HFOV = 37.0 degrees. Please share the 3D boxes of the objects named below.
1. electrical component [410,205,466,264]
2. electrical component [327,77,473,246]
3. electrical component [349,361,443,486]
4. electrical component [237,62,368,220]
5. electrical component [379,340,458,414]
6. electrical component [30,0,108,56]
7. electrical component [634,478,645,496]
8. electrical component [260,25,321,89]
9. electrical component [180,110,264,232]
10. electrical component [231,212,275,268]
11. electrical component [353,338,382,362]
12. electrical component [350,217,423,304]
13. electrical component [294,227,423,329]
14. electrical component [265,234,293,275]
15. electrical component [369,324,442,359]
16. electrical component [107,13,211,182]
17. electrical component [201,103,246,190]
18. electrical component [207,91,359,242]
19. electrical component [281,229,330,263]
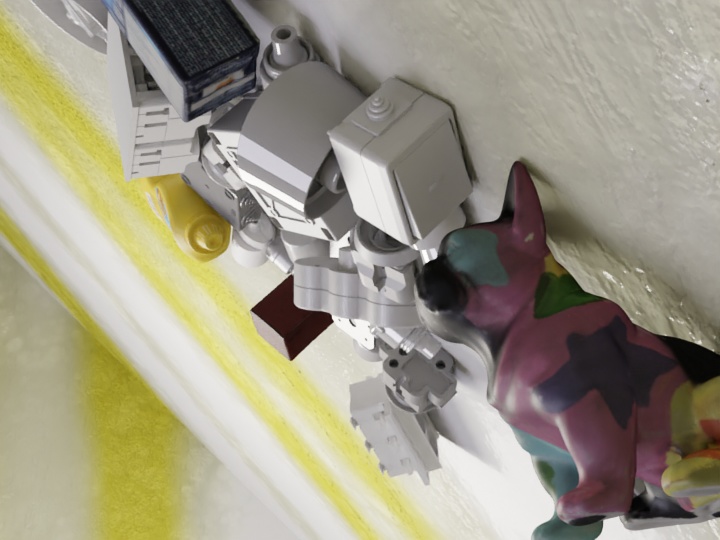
[{"bbox_3d":[0.056,-0.024,0.746,0.045,0.045,0.055,20,148,54],"label":"electrical component"},{"bbox_3d":[0.028,-0.071,0.682,0.061,0.062,0.096,33,158,35],"label":"electrical component"},{"bbox_3d":[0.036,0.163,1.130,0.078,0.063,0.121,-92,-20,-48],"label":"electrical component"},{"bbox_3d":[-0.031,-0.085,0.727,0.064,0.099,0.099,35,160,14],"label":"electrical component"},{"bbox_3d":[0.052,0.098,0.990,0.078,0.058,0.057,40,158,20],"label":"electrical component"},{"bbox_3d":[-0.236,-0.229,0.931,0.099,0.064,0.099,41,161,17],"label":"electrical component"},{"bbox_3d":[0.179,0.122,0.753,0.096,0.061,0.062,50,162,-9],"label":"electrical component"},{"bbox_3d":[-0.048,-0.139,0.736,0.043,0.043,0.062,38,159,25],"label":"electrical component"},{"bbox_3d":[-0.126,-0.092,0.999,0.100,0.048,0.099,43,161,11],"label":"electrical component"},{"bbox_3d":[-0.107,-0.035,1.085,0.043,0.043,0.081,44,161,7],"label":"electrical component"},{"bbox_3d":[0.013,0.070,1.043,0.040,0.040,0.078,43,161,10],"label":"electrical component"},{"bbox_3d":[0.027,-0.016,0.804,0.078,0.058,0.057,26,155,26],"label":"electrical component"},{"bbox_3d":[0.000,0.000,0.893,0.138,0.052,0.073,11,104,43],"label":"electrical component"},{"bbox_3d":[-0.061,-0.008,1.056,0.061,0.035,0.035,43,162,4],"label":"electrical component"},{"bbox_3d":[0.043,0.052,0.936,0.062,0.048,0.048,39,162,1],"label":"electrical component"},{"bbox_3d":[-0.165,-0.151,0.867,0.186,0.060,0.105,139,121,-72],"label":"electrical component"},{"bbox_3d":[-0.103,-0.101,0.918,0.078,0.058,0.057,49,159,-11],"label":"electrical component"},{"bbox_3d":[-0.052,-0.083,0.841,0.108,0.056,0.109,55,161,-25],"label":"electrical component"},{"bbox_3d":[-0.046,-0.019,0.988,0.040,0.040,0.078,35,159,32],"label":"electrical component"}]
